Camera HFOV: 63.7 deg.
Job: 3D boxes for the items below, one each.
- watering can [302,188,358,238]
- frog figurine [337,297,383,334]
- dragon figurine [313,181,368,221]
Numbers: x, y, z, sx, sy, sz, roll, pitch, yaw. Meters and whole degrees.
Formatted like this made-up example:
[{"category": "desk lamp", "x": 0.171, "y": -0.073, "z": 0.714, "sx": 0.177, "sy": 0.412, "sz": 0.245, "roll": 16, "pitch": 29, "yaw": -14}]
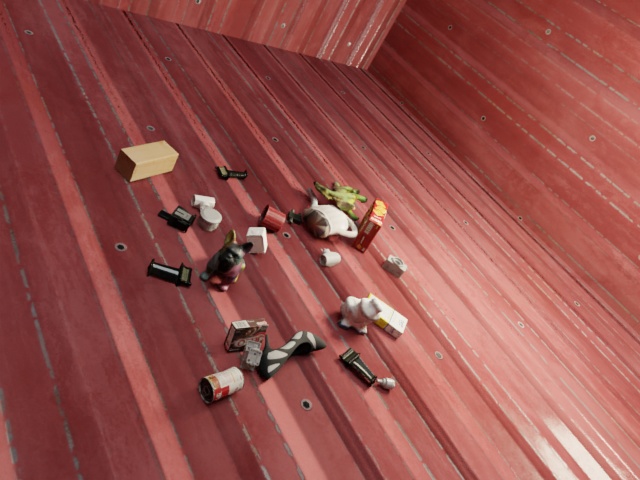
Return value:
[{"category": "watering can", "x": 0.007, "y": -0.112, "z": 2.215, "sx": 0.352, "sy": 0.102, "sz": 0.226, "roll": 40, "pitch": 31, "yaw": 26}, {"category": "frog figurine", "x": 0.149, "y": 0.243, "z": 1.808, "sx": 0.137, "sy": 0.156, "sz": 0.125, "roll": 33, "pitch": 31, "yaw": -1}, {"category": "dragon figurine", "x": 0.073, "y": -0.218, "z": 2.354, "sx": 0.240, "sy": 0.121, "sz": 0.417, "roll": 26, "pitch": 14, "yaw": -35}]
